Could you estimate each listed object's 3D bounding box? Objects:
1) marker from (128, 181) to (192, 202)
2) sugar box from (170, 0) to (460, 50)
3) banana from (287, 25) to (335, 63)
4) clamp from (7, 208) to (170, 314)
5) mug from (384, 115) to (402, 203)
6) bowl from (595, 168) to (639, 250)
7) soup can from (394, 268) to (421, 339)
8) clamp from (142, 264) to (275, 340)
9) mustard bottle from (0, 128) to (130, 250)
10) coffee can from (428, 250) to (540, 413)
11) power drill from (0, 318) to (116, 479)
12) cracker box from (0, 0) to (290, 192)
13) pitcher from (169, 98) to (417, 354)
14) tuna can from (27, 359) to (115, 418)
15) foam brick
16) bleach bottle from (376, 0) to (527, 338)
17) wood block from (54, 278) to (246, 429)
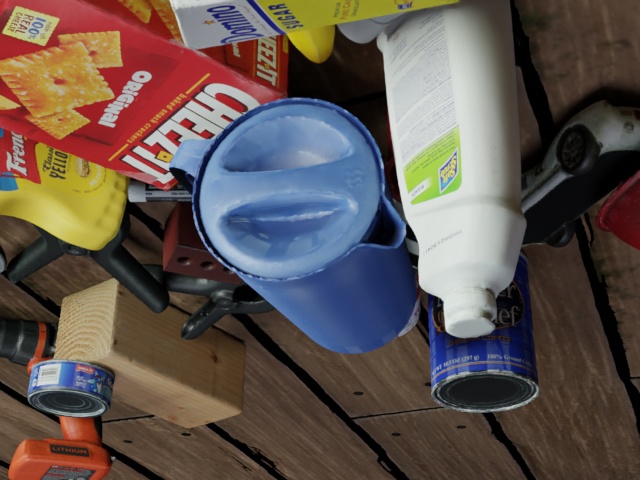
[{"bbox_3d":[-0.109,-0.043,0.947,0.121,0.020,0.020,0,150,1],"label":"marker"},{"bbox_3d":[0.000,-0.155,0.627,0.176,0.048,0.093,-13,176,-2],"label":"sugar box"},{"bbox_3d":[-0.047,-0.177,0.697,0.197,0.037,0.070,27,155,-36],"label":"banana"},{"bbox_3d":[-0.232,-0.003,0.995,0.164,0.036,0.210,7,145,6],"label":"clamp"},{"bbox_3d":[0.100,-0.076,0.820,0.093,0.081,0.117,-22,143,34],"label":"mug"},{"bbox_3d":[0.306,-0.032,0.856,0.162,0.055,0.162,-23,158,-10],"label":"bowl"},{"bbox_3d":[0.065,0.048,1.053,0.068,0.068,0.102,-2,151,6],"label":"soup can"},{"bbox_3d":[-0.105,0.047,1.086,0.172,0.039,0.120,-21,140,25],"label":"clamp"},{"bbox_3d":[-0.246,-0.063,0.838,0.191,0.096,0.058,20,146,-30],"label":"mustard bottle"},{"bbox_3d":[0.157,0.085,1.041,0.103,0.140,0.103,1,151,0],"label":"coffee can"},{"bbox_3d":[-0.298,0.171,1.162,0.184,0.187,0.057,14,135,-29],"label":"power drill"},{"bbox_3d":[-0.153,-0.124,0.753,0.213,0.072,0.164,22,145,-33],"label":"cracker box"},{"bbox_3d":[-0.005,0.001,0.813,0.145,0.149,0.242,-23,155,4],"label":"pitcher"},{"bbox_3d":[-0.255,0.153,1.096,0.086,0.033,0.086,2,151,1],"label":"tuna can"},{"bbox_3d":[-0.103,0.002,0.993,0.078,0.051,0.053,12,149,-18],"label":"foam brick"},{"bbox_3d":[0.085,-0.054,0.689,0.068,0.251,0.103,16,147,-25],"label":"bleach bottle"},{"bbox_3d":[-0.183,0.130,1.180,0.090,0.091,0.205,-20,144,32],"label":"wood block"}]
